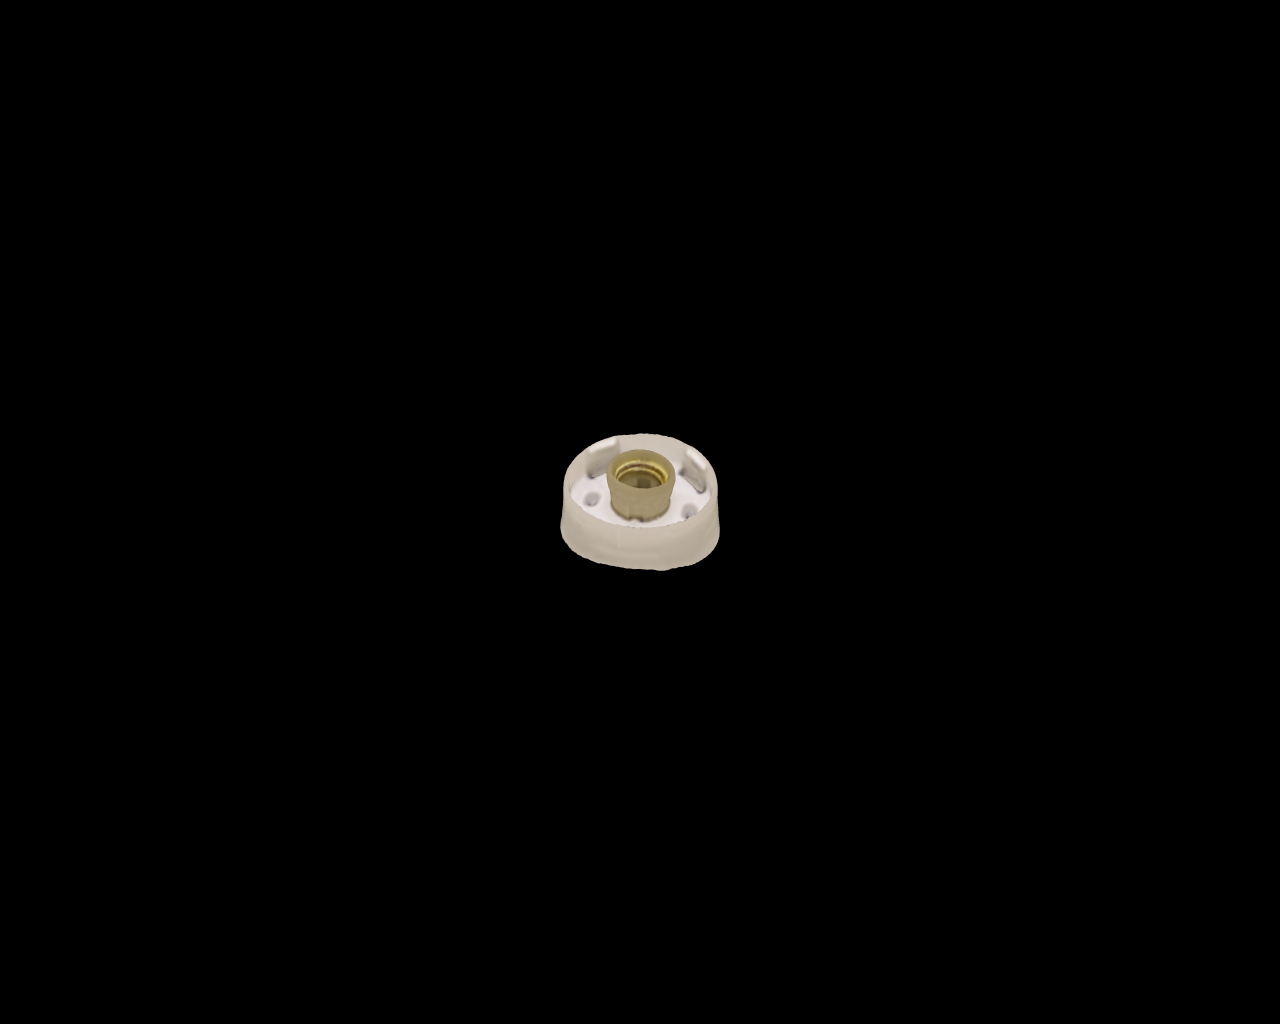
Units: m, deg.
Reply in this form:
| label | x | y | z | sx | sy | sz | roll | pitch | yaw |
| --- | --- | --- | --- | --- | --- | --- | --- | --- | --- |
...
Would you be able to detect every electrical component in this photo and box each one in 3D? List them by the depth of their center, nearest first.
| label | x | y | z | sx | sy | sz | roll | pitch | yaw |
| --- | --- | --- | --- | --- | --- | --- | --- | --- | --- |
| electrical component | 0.001 | -0.003 | 0.650 | 0.099 | 0.064 | 0.099 | 0 | 42 | 0 |
